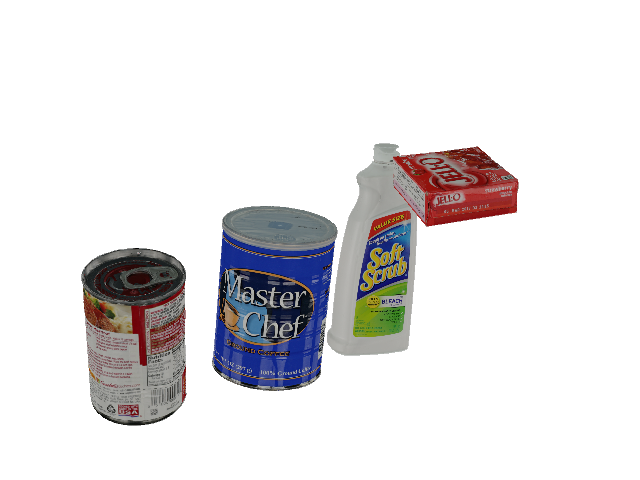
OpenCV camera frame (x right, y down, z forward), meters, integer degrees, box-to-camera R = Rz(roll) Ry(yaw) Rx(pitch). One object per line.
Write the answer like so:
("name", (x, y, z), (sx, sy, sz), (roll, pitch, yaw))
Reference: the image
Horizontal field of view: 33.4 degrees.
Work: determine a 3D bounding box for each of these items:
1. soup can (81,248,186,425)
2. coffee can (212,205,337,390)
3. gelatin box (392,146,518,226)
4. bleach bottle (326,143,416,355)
("soup can", (-0.125, 0.066, 0.725), (0.068, 0.102, 0.068), (2, 29, -2))
("coffee can", (-0.043, 0.050, 0.968), (0.103, 0.140, 0.103), (5, 19, -2))
("gelatin box", (0.103, -0.044, 0.825), (0.073, 0.030, 0.089), (-8, 24, -10))
("bleach bottle", (0.065, 0.009, 1.283), (0.102, 0.251, 0.068), (-2, 16, -17))
